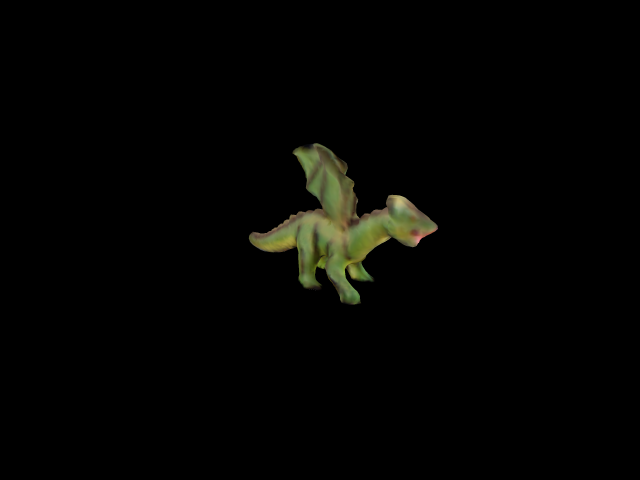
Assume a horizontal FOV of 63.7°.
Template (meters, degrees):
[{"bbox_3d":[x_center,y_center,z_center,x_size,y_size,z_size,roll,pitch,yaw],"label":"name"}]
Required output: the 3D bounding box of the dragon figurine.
[{"bbox_3d":[0.003,-0.043,0.850,0.413,0.239,0.123,19,28,38],"label":"dragon figurine"}]
